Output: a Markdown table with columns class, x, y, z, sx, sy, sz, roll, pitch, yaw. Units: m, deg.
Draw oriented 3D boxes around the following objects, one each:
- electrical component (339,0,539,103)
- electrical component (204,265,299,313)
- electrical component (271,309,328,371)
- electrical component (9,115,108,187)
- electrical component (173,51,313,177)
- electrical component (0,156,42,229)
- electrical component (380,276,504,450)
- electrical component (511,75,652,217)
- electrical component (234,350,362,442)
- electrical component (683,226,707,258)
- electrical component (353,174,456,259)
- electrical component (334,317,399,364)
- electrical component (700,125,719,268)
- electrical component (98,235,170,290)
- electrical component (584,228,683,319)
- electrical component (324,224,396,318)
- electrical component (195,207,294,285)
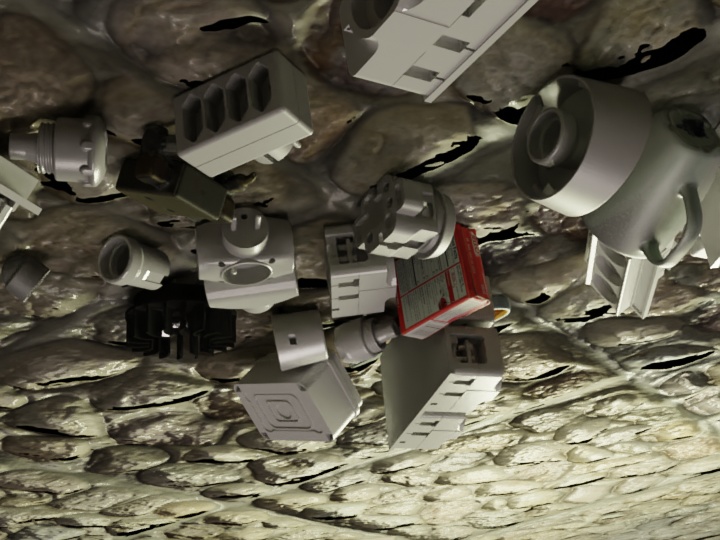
| class | x | y | z | sx | sy | sz | roll | pitch | yaw |
| --- | --- | --- | --- | --- | --- | --- | --- | --- | --- |
| electrical component | 0.054 | -0.180 | 0.514 | 0.060 | 0.105 | 0.186 | 9 | 149 | -32 |
| electrical component | -0.093 | 0.013 | 0.938 | 0.077 | 0.043 | 0.079 | -8 | 155 | -1 |
| electrical component | -0.059 | 0.067 | 1.049 | 0.047 | 0.055 | 0.055 | -11 | 155 | -4 |
| electrical component | -0.200 | -0.080 | 0.712 | 0.062 | 0.048 | 0.048 | 3 | 153 | -10 |
| electrical component | -0.068 | -0.095 | 0.718 | 0.083 | 0.047 | 0.076 | -20 | 152 | 23 |
| electrical component | -0.258 | -0.049 | 0.718 | 0.081 | 0.063 | 0.042 | 26 | 173 | 32 |
| electrical component | 0.079 | 0.093 | 1.048 | 0.060 | 0.105 | 0.186 | 4 | 149 | -16 |
| electrical component | 0.154 | -0.087 | 0.752 | 0.064 | 0.099 | 0.099 | 14 | 147 | -27 |
| electrical component | -0.063 | 0.128 | 1.105 | 0.113 | 0.057 | 0.078 | -7 | 119 | 43 |
| electrical component | 0.305 | -0.047 | 0.936 | 0.077 | 0.047 | 0.066 | 8 | 150 | -27 |
| electrical component | 0.038 | -0.040 | 0.856 | 0.057 | 0.058 | 0.078 | 10 | 149 | -28 |
| electrical component | 0.008 | 0.068 | 1.082 | 0.062 | 0.043 | 0.043 | -20 | 152 | 21 |
| electrical component | 0.317 | -0.076 | 0.830 | 0.062 | 0.089 | 0.150 | -4 | 154 | -9 |
| electrical component | -0.184 | -0.005 | 0.879 | 0.040 | 0.040 | 0.046 | -24 | 155 | 29 |
| electrical component | 0.241 | -0.017 | 0.951 | 0.063 | 0.078 | 0.121 | -37 | 156 | -9 |
| electrical component | 0.000 | 0.000 | 0.932 | 0.056 | 0.050 | 0.089 | -7 | 154 | -4 |
| electrical component | -0.092 | -0.024 | 0.860 | 0.077 | 0.044 | 0.079 | -4 | 155 | -10 |
